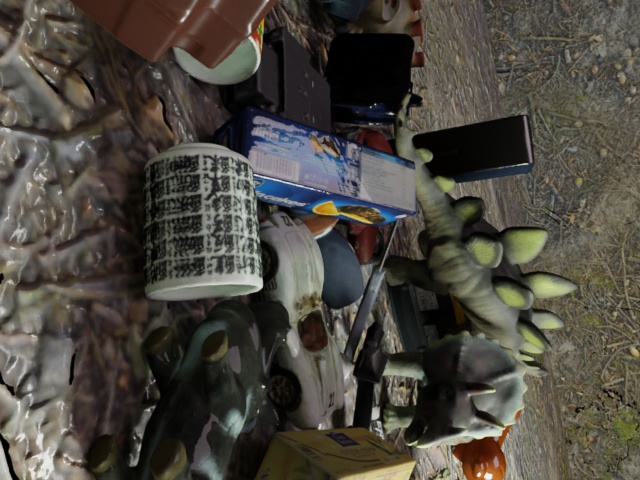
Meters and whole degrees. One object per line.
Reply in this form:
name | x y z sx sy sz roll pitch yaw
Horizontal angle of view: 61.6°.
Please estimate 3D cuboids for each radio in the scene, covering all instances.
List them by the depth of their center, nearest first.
radio | 0.203 -0.125 0.818 0.131 0.230 0.073 -5 89 -66

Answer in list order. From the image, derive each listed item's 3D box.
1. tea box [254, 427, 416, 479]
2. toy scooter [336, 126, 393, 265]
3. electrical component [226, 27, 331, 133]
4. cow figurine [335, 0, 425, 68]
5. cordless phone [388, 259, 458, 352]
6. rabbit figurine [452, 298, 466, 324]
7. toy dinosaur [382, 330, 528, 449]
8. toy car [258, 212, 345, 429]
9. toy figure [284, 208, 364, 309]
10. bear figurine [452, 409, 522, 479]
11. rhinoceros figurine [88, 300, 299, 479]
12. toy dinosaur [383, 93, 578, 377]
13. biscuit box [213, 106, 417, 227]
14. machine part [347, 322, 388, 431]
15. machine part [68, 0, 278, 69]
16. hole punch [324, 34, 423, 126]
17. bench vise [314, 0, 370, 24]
tea box | 0.010 0.222 0.464 0.169 0.068 0.098 32 82 -57
toy scooter | 0.042 -0.066 0.657 0.135 0.075 0.184 28 61 -58
electrical component | -0.039 -0.141 0.546 0.134 0.058 0.115 23 59 -59
cow figurine | 0.095 -0.328 0.824 0.195 0.127 0.085 30 54 -74
cordless phone | 0.173 0.096 0.868 0.184 0.089 0.146 -37 113 -72
rabbit figurine | 0.265 0.158 0.951 0.121 0.162 0.173 45 24 -31
toy dinosaur | 0.201 0.219 0.732 0.404 0.192 0.131 34 54 -53
toy car | -0.021 0.072 0.504 0.073 0.056 0.201 -9 90 -63
toy figure | -0.001 -0.001 0.571 0.154 0.058 0.064 67 23 -13
bear figurine | 0.282 0.346 0.958 0.196 0.132 0.120 -53 128 -33
rhinoceros figurine | -0.071 0.111 0.377 0.112 0.073 0.190 61 33 -30
toy dinosaur | 0.185 0.030 0.655 0.470 0.199 0.105 48 62 -23
biscuit box | 0.000 -0.061 0.504 0.202 0.063 0.059 11 73 -35
machine part | 0.051 0.163 0.581 0.084 0.039 0.138 -54 151 -82
machine part | -0.106 -0.227 0.348 0.201 0.087 0.201 38 47 -21
hole punch | 0.064 -0.192 0.693 0.092 0.142 0.116 76 23 -64
bench vise | 0.025 -0.382 0.635 0.240 0.223 0.129 -5 46 -46
